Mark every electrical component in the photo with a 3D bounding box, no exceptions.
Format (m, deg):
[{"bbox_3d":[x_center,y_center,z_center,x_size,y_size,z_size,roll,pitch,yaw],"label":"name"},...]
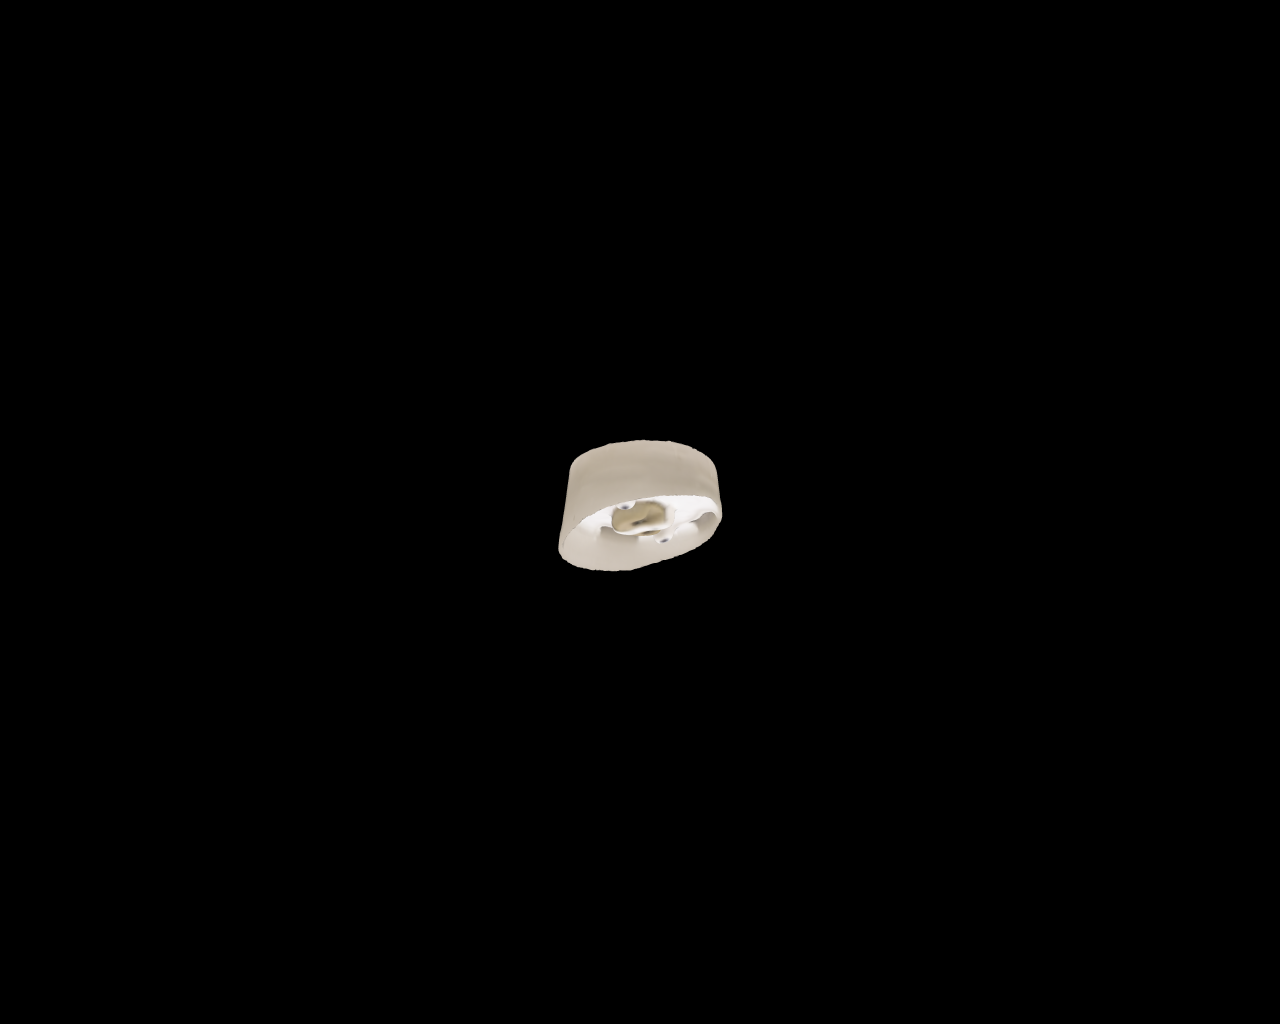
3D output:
[{"bbox_3d":[0.001,-0.003,0.650,0.099,0.064,0.099,0,-22,0],"label":"electrical component"}]
